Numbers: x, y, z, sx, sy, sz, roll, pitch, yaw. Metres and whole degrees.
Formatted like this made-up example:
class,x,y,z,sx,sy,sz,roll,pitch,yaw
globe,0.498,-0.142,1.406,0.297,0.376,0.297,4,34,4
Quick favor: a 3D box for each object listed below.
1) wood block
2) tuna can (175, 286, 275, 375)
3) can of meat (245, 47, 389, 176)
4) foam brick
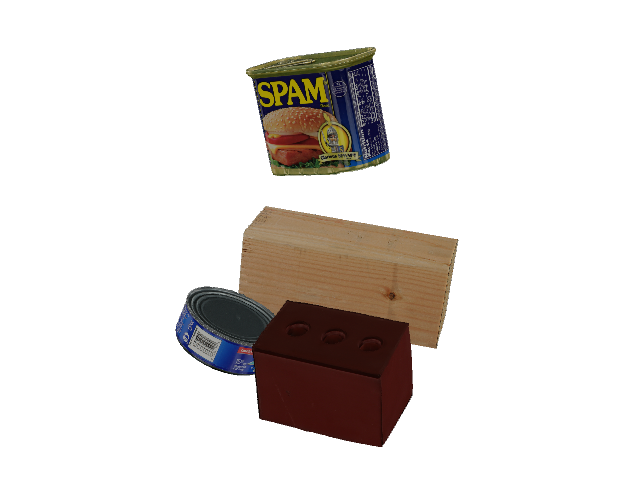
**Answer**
class,x,y,z,sx,sy,sz,roll,pitch,yaw
wood block,0.028,0.036,1.091,0.206,0.091,0.090,10,22,10
tuna can,-0.077,0.076,0.891,0.086,0.034,0.086,21,21,-9
can of meat,-0.001,-0.096,0.804,0.102,0.084,0.057,2,21,41
foam brick,0.008,0.074,0.603,0.078,0.051,0.053,9,31,20
